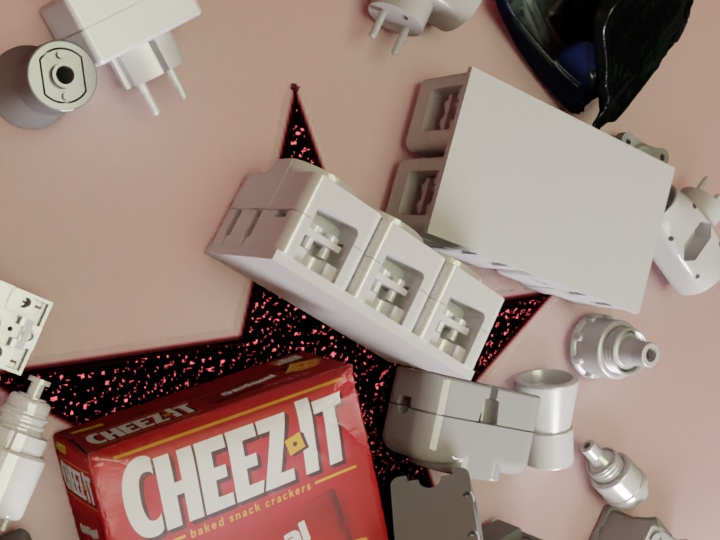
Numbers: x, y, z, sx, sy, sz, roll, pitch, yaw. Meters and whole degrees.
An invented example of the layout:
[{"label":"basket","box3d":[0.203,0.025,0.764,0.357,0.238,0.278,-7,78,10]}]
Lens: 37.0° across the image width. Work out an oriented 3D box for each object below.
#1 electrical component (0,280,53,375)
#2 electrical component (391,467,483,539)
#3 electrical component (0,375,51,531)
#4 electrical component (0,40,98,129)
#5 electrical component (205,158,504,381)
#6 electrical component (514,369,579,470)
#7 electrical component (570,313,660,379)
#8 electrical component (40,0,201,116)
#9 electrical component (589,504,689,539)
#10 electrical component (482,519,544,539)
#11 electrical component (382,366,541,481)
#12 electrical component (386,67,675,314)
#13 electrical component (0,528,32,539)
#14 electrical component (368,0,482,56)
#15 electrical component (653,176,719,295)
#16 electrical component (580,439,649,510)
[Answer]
[{"label":"electrical component","box3d":[-0.194,0.020,0.531,0.081,0.064,0.042,27,79,-30]},{"label":"electrical component","box3d":[0.050,0.175,0.653,0.050,0.089,0.055,-10,138,7]},{"label":"electrical component","box3d":[-0.182,0.093,0.557,0.040,0.040,0.078,28,79,-30]},{"label":"electrical component","box3d":[-0.159,-0.095,0.544,0.044,0.065,0.044,-2,94,-31]},{"label":"electrical component","box3d":[0.000,0.000,0.633,0.150,0.089,0.061,33,76,-29]},{"label":"electrical component","box3d":[0.131,0.106,0.750,0.044,0.044,0.065,-10,103,-31]},{"label":"electrical component","box3d":[0.184,0.057,0.766,0.048,0.062,0.048,-2,94,-31]},{"label":"electrical component","box3d":[-0.119,-0.122,0.577,0.066,0.047,0.076,-35,110,-25]},{"label":"electrical component","box3d":[0.209,0.236,0.800,0.100,0.048,0.099,36,75,-27]},{"label":"electrical component","box3d":[0.082,0.211,0.713,0.096,0.062,0.061,-14,100,-30]},{"label":"electrical component","box3d":[0.065,0.101,0.701,0.095,0.054,0.059,15,85,-31]},{"label":"electrical component","box3d":[0.113,-0.048,0.717,0.186,0.060,0.105,19,83,-31]},{"label":"electrical component","box3d":[-0.201,0.182,0.543,0.096,0.061,0.061,-23,105,-20]},{"label":"electrical component","box3d":[0.030,-0.172,0.667,0.077,0.044,0.079,31,77,-29]},{"label":"electrical component","box3d":[0.246,-0.035,0.809,0.077,0.043,0.079,48,70,-25]},{"label":"electrical component","box3d":[0.183,0.147,0.788,0.061,0.035,0.035,46,70,-22]}]
